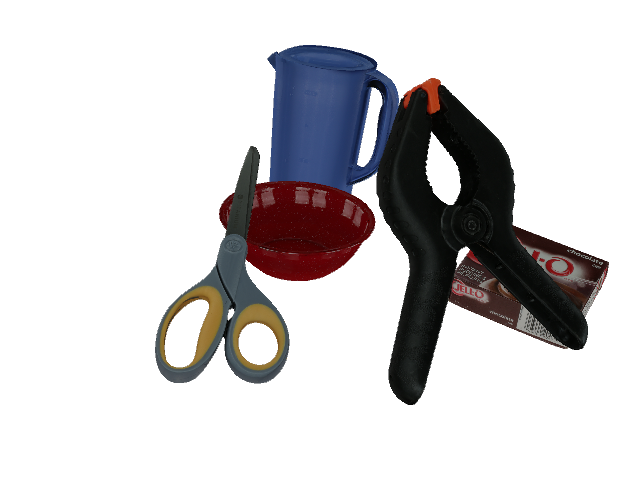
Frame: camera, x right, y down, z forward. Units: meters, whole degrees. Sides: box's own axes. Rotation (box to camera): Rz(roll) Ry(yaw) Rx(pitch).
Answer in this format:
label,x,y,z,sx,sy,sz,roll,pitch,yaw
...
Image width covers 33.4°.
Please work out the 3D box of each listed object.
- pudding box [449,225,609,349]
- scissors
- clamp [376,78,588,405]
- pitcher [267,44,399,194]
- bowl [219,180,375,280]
label,x,y,z,sx,sy,sz,roll,pitch,yaw
pudding box,0.180,0.035,0.922,0.114,0.039,0.089,24,47,19
scissors,-0.045,0.019,0.738,0.096,0.201,0.016,21,-35,9
clamp,0.067,0.002,0.577,0.120,0.171,0.039,-24,0,-25
pitcher,0.004,-0.129,1.413,0.144,0.243,0.149,-2,24,-20
bowl,-0.026,-0.004,1.111,0.162,0.055,0.162,3,29,-2
